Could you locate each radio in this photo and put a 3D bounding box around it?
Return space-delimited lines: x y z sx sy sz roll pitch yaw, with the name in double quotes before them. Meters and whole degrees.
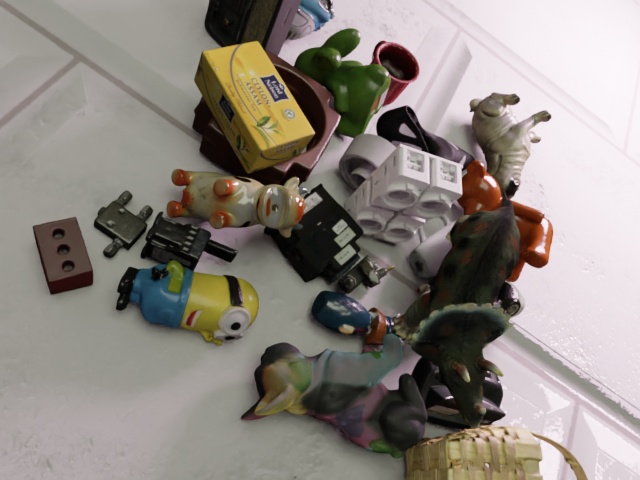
"radio" -0.103 -0.398 0.868 0.131 0.229 0.073 42 53 3

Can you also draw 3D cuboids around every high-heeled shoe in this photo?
"high-heeled shoe" 0.204 -0.181 0.955 0.249 0.145 0.086 0 68 -23

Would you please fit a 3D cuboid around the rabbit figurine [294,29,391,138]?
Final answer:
"rabbit figurine" 0.027 -0.279 0.933 0.170 0.159 0.121 29 67 8

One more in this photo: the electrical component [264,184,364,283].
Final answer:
"electrical component" -0.002 -0.003 0.830 0.115 0.058 0.134 -37 86 -31

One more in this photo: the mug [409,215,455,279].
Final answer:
"mug" 0.202 0.012 0.904 0.107 0.081 0.109 -24 84 -22

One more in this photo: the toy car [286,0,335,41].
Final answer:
"toy car" -0.060 -0.421 0.982 0.161 0.109 0.103 28 81 -23

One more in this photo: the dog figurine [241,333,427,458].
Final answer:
"dog figurine" 0.012 0.216 0.710 0.219 0.108 0.191 -14 76 -24

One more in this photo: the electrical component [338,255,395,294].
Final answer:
"electrical component" 0.069 0.055 0.816 0.078 0.102 0.045 -43 84 -9

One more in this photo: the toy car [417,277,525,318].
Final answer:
"toy car" 0.253 0.100 0.894 0.202 0.056 0.074 -1 44 -24

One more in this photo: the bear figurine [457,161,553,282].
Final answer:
"bear figurine" 0.312 -0.038 0.955 0.196 0.120 0.132 34 61 -5

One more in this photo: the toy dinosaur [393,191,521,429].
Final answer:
"toy dinosaur" 0.220 0.042 0.751 0.131 0.192 0.405 28 67 -3

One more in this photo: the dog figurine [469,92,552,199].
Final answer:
"dog figurine" 0.337 -0.181 1.055 0.173 0.121 0.190 28 72 29

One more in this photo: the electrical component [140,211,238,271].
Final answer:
"electrical component" -0.178 0.015 0.733 0.119 0.075 0.048 27 58 -15

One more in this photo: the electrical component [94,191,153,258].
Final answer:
"electrical component" -0.275 -0.022 0.735 0.063 0.021 0.094 35 58 -6

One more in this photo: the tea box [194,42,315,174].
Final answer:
"tea box" -0.096 -0.191 0.767 0.098 0.068 0.169 -27 79 -32

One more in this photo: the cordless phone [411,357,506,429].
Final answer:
"cordless phone" 0.207 0.191 0.835 0.146 0.088 0.184 18 49 -15

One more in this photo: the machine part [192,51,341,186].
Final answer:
"machine part" -0.085 -0.188 0.862 0.201 0.087 0.201 32 58 -10

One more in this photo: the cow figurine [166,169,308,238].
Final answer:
"cow figurine" -0.104 -0.050 0.744 0.127 0.195 0.085 -6 104 -53

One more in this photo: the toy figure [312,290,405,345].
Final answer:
"toy figure" 0.064 0.120 0.804 0.154 0.058 0.064 24 67 -18

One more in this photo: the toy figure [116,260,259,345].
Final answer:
"toy figure" -0.168 0.075 0.705 0.180 0.082 0.089 18 63 -14
